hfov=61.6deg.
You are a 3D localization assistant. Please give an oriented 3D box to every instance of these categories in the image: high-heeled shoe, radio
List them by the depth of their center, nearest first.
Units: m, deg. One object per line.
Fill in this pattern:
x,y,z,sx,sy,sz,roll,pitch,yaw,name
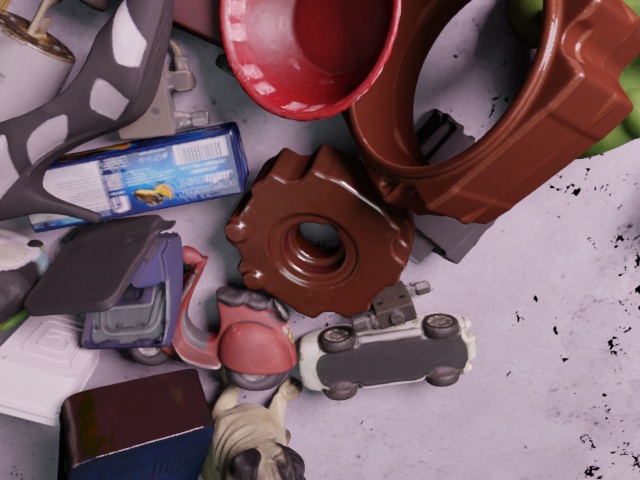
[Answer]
-0.212,-0.119,0.417,0.145,0.086,0.248,22,105,-14,high-heeled shoe
-0.197,0.235,0.553,0.131,0.073,0.229,-4,133,-31,radio

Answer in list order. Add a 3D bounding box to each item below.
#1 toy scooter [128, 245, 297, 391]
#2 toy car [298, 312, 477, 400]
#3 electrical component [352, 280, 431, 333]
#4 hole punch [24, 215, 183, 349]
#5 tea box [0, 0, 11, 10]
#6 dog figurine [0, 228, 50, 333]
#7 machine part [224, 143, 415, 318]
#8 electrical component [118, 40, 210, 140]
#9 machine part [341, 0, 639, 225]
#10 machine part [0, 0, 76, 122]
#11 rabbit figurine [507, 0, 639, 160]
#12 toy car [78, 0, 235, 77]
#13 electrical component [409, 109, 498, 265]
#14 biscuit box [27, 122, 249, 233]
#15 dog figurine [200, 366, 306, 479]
-0.106,0.078,0.560,0.184,0.075,0.135,13,106,-5,toy scooter
0.076,0.127,0.601,0.202,0.056,0.073,-7,105,-3,toy car
0.077,0.069,0.573,0.094,0.063,0.021,-18,111,1,electrical component
-0.190,0.042,0.511,0.142,0.116,0.092,-8,136,26,hole punch
-0.302,-0.231,0.430,0.098,0.068,0.169,38,102,-17,tea box
-0.378,0.090,0.529,0.191,0.108,0.219,15,113,-13,dog figurine
-0.001,-0.002,0.514,0.179,0.056,0.179,7,126,10,machine part
-0.158,-0.135,0.490,0.102,0.045,0.078,-11,120,1,electrical component
0.110,-0.130,0.409,0.087,0.201,0.201,7,141,-40,machine part
-0.290,-0.109,0.472,0.079,0.079,0.243,35,105,-15,machine part
0.216,-0.158,0.467,0.121,0.159,0.170,-32,94,18,rabbit figurine
-0.121,-0.211,0.460,0.202,0.053,0.089,21,100,-14,toy car
0.118,-0.043,0.539,0.115,0.058,0.134,36,104,-14,electrical component
-0.170,-0.061,0.507,0.203,0.063,0.059,-11,110,-1,biscuit box
-0.084,0.243,0.560,0.121,0.191,0.172,10,111,-8,dog figurine
